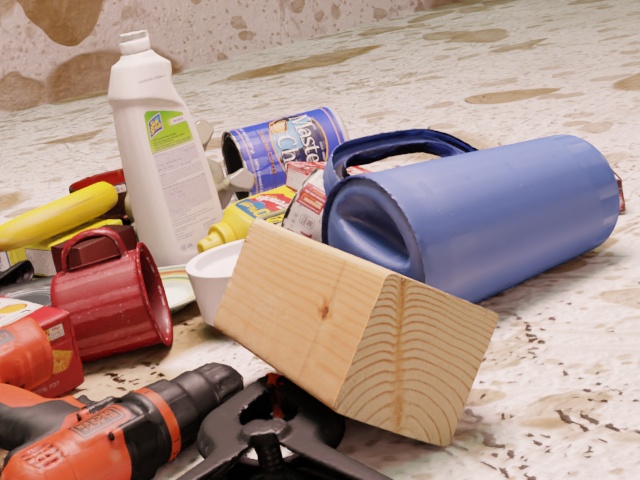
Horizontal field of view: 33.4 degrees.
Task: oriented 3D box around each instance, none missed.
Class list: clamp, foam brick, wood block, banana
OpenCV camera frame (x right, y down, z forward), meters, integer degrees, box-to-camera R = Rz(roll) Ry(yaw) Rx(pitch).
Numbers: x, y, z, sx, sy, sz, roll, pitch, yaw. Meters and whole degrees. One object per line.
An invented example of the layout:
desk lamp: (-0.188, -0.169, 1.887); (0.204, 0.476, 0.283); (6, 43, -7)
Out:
clamp: (-0.022, 0.130, 0.646); (0.164, 0.036, 0.210); (-6, 14, 9)
clamp: (-0.335, 0.064, 1.080); (0.120, 0.039, 0.171); (-2, 22, 46)
foam brick: (-0.239, 0.019, 1.144); (0.053, 0.051, 0.078); (4, 22, 42)
wood block: (0.014, 0.055, 0.726); (0.090, 0.091, 0.206); (22, 0, -28)
banana: (-0.291, -0.027, 1.205); (0.070, 0.037, 0.197); (-21, 7, 40)

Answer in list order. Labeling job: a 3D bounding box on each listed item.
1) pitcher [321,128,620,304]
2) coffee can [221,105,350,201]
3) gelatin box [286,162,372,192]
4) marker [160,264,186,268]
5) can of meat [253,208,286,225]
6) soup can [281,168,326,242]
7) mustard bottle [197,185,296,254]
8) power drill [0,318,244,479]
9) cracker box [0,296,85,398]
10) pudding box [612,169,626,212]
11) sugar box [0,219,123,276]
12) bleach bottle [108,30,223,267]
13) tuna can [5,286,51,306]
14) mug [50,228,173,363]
pitcher: (0.126, -0.022, 0.890); (0.242, 0.149, 0.145); (-17, 17, -32)
coffee can: (-0.042, -0.104, 1.342); (0.140, 0.103, 0.103); (-16, 17, -17)
gelatin box: (0.017, -0.059, 1.083); (0.073, 0.030, 0.089); (-3, 16, -29)
marker: (-0.149, 0.035, 1.089); (0.121, 0.020, 0.020); (-7, 16, 13)
can of meat: (-0.007, 0.001, 1.046); (0.102, 0.057, 0.084); (-18, 20, -23)
soup can: (0.025, -0.012, 0.962); (0.102, 0.069, 0.068); (32, 28, 9)
mustard bottle: (-0.045, -0.019, 1.130); (0.191, 0.058, 0.096); (-22, 37, -30)
power drill: (-0.170, 0.110, 0.734); (0.188, 0.057, 0.184); (16, 28, 40)
cracker box: (-0.322, 0.105, 0.873); (0.214, 0.072, 0.163); (7, 24, 44)
pudding box: (0.253, -0.051, 1.085); (0.090, 0.039, 0.113); (-9, 18, 6)
sugar box: (-0.315, 0.006, 1.251); (0.177, 0.048, 0.093); (5, 23, 42)
bleach bottle: (-0.162, -0.094, 1.118); (0.068, 0.251, 0.102); (3, 21, 40)
tuna can: (-0.282, 0.074, 1.016); (0.086, 0.034, 0.086); (-10, 16, 3)
mug: (-0.181, 0.046, 0.907); (0.081, 0.117, 0.093); (-16, 20, 1)
